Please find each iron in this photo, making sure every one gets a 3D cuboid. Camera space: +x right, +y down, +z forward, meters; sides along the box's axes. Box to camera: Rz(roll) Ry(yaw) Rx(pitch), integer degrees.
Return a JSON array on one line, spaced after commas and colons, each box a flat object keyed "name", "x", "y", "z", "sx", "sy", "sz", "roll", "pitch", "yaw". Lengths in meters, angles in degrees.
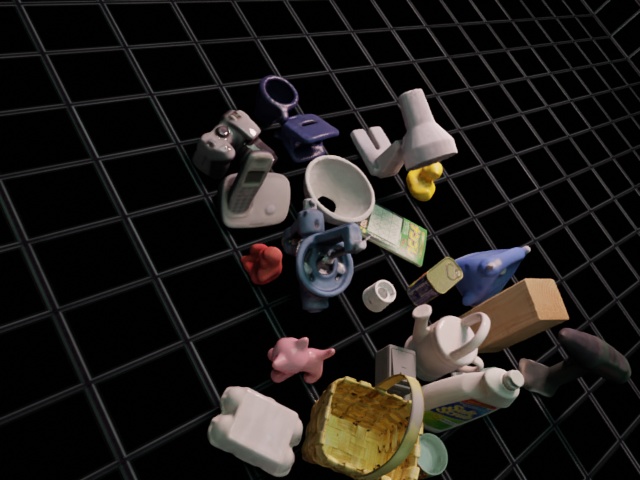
[{"name": "iron", "x": 0.411, "y": 0.057, "z": 1.321, "sx": 0.259, "sy": 0.141, "sz": 0.118, "roll": -20, "pitch": 74, "yaw": -38}]

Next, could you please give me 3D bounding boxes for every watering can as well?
[{"name": "watering can", "x": 0.248, "y": 0.196, "z": 1.104, "sx": 0.173, "sy": 0.193, "sz": 0.101, "roll": 21, "pitch": 53, "yaw": -19}]

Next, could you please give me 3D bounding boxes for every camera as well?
[{"name": "camera", "x": -0.158, "y": -0.181, "z": 1.147, "sx": 0.137, "sy": 0.100, "sz": 0.143, "roll": 39, "pitch": 50, "yaw": -5}]

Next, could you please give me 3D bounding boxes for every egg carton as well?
[{"name": "egg carton", "x": -0.101, "y": 0.303, "z": 0.910, "sx": 0.150, "sy": 0.069, "sz": 0.107, "roll": 30, "pitch": 51, "yaw": -12}]

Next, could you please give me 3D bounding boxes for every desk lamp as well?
[{"name": "desk lamp", "x": 0.193, "y": -0.228, "z": 1.314, "sx": 0.118, "sy": 0.213, "sz": 0.203, "roll": -17, "pitch": 72, "yaw": -37}]

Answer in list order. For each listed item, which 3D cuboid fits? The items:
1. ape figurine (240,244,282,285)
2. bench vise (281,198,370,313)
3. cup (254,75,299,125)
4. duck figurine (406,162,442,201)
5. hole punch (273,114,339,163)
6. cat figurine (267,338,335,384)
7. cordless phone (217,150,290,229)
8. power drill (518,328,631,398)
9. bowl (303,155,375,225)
[{"name": "ape figurine", "x": -0.099, "y": 0.040, "z": 1.055, "sx": 0.076, "sy": 0.092, "sz": 0.078, "roll": 22, "pitch": 53, "yaw": -18}, {"name": "bench vise", "x": 0.000, "y": 0.006, "z": 1.051, "sx": 0.122, "sy": 0.219, "sz": 0.207, "roll": -17, "pitch": 72, "yaw": -37}, {"name": "cup", "x": -0.102, "y": -0.285, "z": 1.248, "sx": 0.092, "sy": 0.094, "sz": 0.117, "roll": -1, "pitch": 63, "yaw": -32}, {"name": "duck figurine", "x": 0.262, "y": -0.152, "z": 1.394, "sx": 0.078, "sy": 0.086, "sz": 0.104, "roll": 20, "pitch": 54, "yaw": -19}, {"name": "hole punch", "x": -0.030, "y": -0.238, "z": 1.265, "sx": 0.109, "sy": 0.091, "sz": 0.101, "roll": -23, "pitch": 76, "yaw": -38}, {"name": "cat figurine", "x": -0.036, "y": 0.200, "z": 0.980, "sx": 0.128, "sy": 0.117, "sz": 0.067, "roll": 5, "pitch": 60, "yaw": -29}, {"name": "cordless phone", "x": -0.107, "y": -0.101, "z": 1.075, "sx": 0.148, "sy": 0.184, "sz": 0.094, "roll": -9, "pitch": 67, "yaw": -34}, {"name": "power drill", "x": 0.532, "y": 0.266, "z": 1.224, "sx": 0.230, "sy": 0.208, "sz": 0.075, "roll": 20, "pitch": 54, "yaw": -20}, {"name": "bowl", "x": 0.029, "y": -0.094, "z": 1.224, "sx": 0.168, "sy": 0.074, "sz": 0.167, "roll": 15, "pitch": 56, "yaw": -23}]
